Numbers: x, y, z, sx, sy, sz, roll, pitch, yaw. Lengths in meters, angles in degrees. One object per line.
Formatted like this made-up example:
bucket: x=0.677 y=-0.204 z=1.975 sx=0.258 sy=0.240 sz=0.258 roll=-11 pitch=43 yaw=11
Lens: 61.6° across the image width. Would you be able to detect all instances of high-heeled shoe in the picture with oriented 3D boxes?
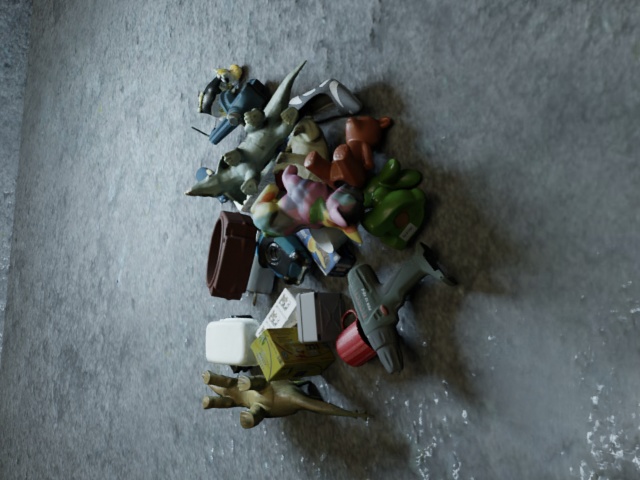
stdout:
high-heeled shoe: x=-0.001 y=-0.299 z=1.259 sx=0.145 sy=0.086 sz=0.249 roll=-48 pitch=35 yaw=2

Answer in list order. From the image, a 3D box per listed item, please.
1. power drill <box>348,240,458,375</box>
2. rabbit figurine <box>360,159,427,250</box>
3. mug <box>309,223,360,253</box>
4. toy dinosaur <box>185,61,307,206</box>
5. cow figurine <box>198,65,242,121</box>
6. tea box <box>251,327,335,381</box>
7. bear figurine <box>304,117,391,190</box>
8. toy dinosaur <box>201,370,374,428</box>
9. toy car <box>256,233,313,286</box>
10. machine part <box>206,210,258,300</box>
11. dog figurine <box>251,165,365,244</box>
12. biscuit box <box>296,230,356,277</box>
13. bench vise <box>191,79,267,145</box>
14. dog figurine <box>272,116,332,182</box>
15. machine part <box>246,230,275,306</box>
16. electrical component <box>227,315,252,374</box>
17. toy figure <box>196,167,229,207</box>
power drill: x=0.165 y=0.118 z=1.056 sx=0.207 sy=0.086 sz=0.232 roll=-44 pitch=56 yaw=22
rabbit figurine: x=0.133 y=-0.089 z=1.110 sx=0.159 sy=0.121 sz=0.170 roll=-58 pitch=38 yaw=15
mug: x=0.032 y=-0.040 z=1.173 sx=0.110 sy=0.107 sz=0.080 roll=42 pitch=157 yaw=29
toy dinosaur: x=-0.145 y=-0.229 z=1.265 sx=0.404 sy=0.131 sz=0.192 roll=-52 pitch=14 yaw=2
cow figurine: x=-0.291 y=-0.432 z=1.541 sx=0.068 sy=0.098 sz=0.167 roll=39 pitch=110 yaw=44
tea box: x=-0.058 y=0.251 z=1.196 sx=0.068 sy=0.169 sz=0.098 roll=-50 pitch=54 yaw=26
bear figurine: x=0.068 y=-0.204 z=1.141 sx=0.120 sy=0.131 sz=0.196 roll=-1 pitch=60 yaw=42
toy dinosaur: x=-0.106 y=0.350 z=1.206 sx=0.472 sy=0.198 sz=0.105 roll=3 pitch=86 yaw=42
toy car: x=-0.071 y=0.031 z=1.278 sx=0.162 sy=0.103 sz=0.109 roll=36 pitch=120 yaw=29
machine part: x=-0.228 y=0.036 z=1.356 sx=0.201 sy=0.087 sz=0.201 roll=-135 pitch=60 yaw=-67
dog figurine: x=-0.014 y=-0.048 z=1.067 sx=0.191 sy=0.108 sz=0.219 roll=-47 pitch=50 yaw=-4
biscuit box: x=-0.003 y=-0.004 z=1.251 sx=0.059 sy=0.062 sz=0.203 roll=-53 pitch=55 yaw=22
bench vise: x=-0.229 y=-0.325 z=1.427 sx=0.240 sy=0.128 sz=0.224 roll=-37 pitch=35 yaw=32
dog figurine: x=0.009 y=-0.178 z=1.235 sx=0.172 sy=0.190 sz=0.121 roll=-62 pitch=4 yaw=-4
machine part: x=-0.145 y=0.048 z=1.361 sx=0.079 sy=0.079 sz=0.243 roll=15 pitch=94 yaw=42
electrical component: x=-0.210 y=0.262 z=1.405 sx=0.115 sy=0.058 sz=0.134 roll=-54 pitch=54 yaw=20
toy figure: x=-0.300 y=-0.156 z=1.539 sx=0.058 sy=0.064 sz=0.155 roll=-40 pitch=56 yaw=-14
